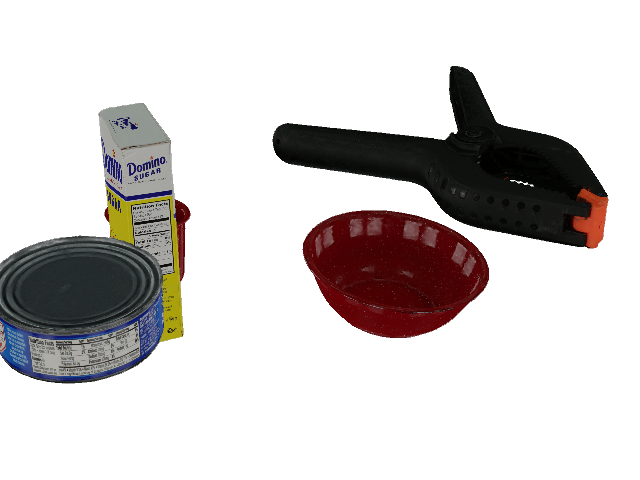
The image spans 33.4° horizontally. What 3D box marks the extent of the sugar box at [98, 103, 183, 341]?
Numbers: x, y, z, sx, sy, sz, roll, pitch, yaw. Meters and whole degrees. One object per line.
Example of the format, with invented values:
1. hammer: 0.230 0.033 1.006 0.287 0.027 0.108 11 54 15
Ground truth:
1. sugar box: -0.146 -0.013 0.866 0.048 0.176 0.093 -13 29 -18

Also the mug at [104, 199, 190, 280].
1. mug: -0.199 0.001 1.190 0.093 0.081 0.117 -19 34 -38

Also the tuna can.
1. tuna can: -0.121 0.034 0.536 0.086 0.034 0.086 2 31 -1

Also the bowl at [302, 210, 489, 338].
1. bowl: 0.062 0.036 0.927 0.162 0.055 0.162 5 30 -3

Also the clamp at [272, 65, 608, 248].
1. clamp: 0.081 -0.048 0.647 0.164 0.036 0.210 -19 36 -24
